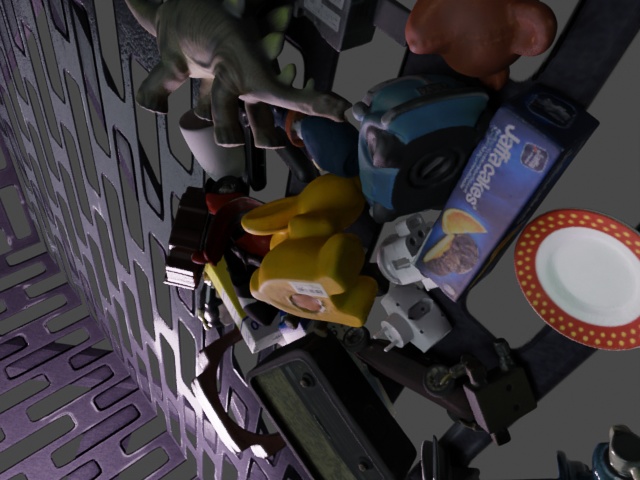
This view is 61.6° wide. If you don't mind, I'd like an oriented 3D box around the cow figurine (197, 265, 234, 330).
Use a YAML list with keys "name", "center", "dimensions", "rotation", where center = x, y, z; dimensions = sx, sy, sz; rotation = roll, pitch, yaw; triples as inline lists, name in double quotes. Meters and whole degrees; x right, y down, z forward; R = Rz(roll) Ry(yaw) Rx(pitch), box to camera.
- name: "cow figurine"
  center: [-0.196, 0.095, 1.025]
  dimensions: [0.068, 0.098, 0.167]
  rotation: [40, 144, 41]

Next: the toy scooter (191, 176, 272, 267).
- name: "toy scooter"
  center: [-0.101, -0.006, 0.742]
  dimensions: [0.184, 0.135, 0.075]
  rotation: [25, 158, 22]

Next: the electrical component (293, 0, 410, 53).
- name: "electrical component"
  center: [0.031, -0.216, 0.498]
  dimensions: [0.119, 0.048, 0.074]
  rotation: [49, 147, 22]

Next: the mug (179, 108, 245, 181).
- name: "mug"
  center: [-0.160, -0.142, 0.802]
  dimensions: [0.110, 0.081, 0.107]
  rotation: [29, 145, 42]

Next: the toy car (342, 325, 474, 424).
- name: "toy car"
  center: [0.110, 0.160, 0.671]
  dimensions: [0.202, 0.053, 0.089]
  rotation: [19, 159, 49]

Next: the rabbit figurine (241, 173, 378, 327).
- name: "rabbit figurine"
  center: [-0.001, -0.002, 0.607]
  dimensions: [0.163, 0.173, 0.121]
  rotation: [0, 149, 34]

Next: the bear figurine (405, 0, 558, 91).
- name: "bear figurine"
  center: [0.071, -0.193, 0.391]
  dimensions: [0.120, 0.132, 0.195]
  rotation: [-177, 63, -86]

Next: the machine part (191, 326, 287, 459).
- name: "machine part"
  center: [-0.094, 0.236, 0.890]
  dimensions: [0.201, 0.201, 0.087]
  rotation: [56, 151, 7]

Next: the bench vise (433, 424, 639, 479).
- name: "bench vise"
  center: [0.212, 0.238, 0.479]
  dimensions: [0.241, 0.129, 0.223]
  rotation: [-7, 143, 21]

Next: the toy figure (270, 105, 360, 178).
- name: "toy figure"
  center: [-0.007, -0.125, 0.615]
  dimensions: [0.155, 0.064, 0.057]
  rotation: [43, -178, 34]

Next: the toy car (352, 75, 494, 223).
- name: "toy car"
  center: [0.082, -0.092, 0.488]
  dimensions: [0.161, 0.109, 0.103]
  rotation: [89, 164, -59]

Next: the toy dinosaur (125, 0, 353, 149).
- name: "toy dinosaur"
  center: [-0.139, -0.239, 0.636]
  dimensions: [0.472, 0.105, 0.198]
  rotation: [30, 112, 33]

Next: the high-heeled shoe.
- name: "high-heeled shoe"
  center: [-0.118, 0.007, 0.799]
  dimensions: [0.145, 0.086, 0.249]
  rotation: [58, -175, -35]

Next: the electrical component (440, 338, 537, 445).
- name: "electrical component"
  center: [0.178, 0.161, 0.565]
  dimensions: [0.102, 0.078, 0.045]
  rotation: [61, 169, -12]

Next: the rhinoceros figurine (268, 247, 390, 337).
- name: "rhinoceros figurine"
  center: [0.009, 0.062, 0.695]
  dimensions: [0.190, 0.112, 0.073]
  rotation: [-10, 123, 51]

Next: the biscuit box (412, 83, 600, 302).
- name: "biscuit box"
  center: [0.149, -0.031, 0.462]
  dimensions: [0.059, 0.063, 0.202]
  rotation: [44, 145, 22]

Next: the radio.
- name: "radio"
  center: [0.016, 0.239, 0.722]
  dimensions: [0.131, 0.073, 0.229]
  rotation: [-36, 89, 36]

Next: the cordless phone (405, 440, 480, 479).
- name: "cordless phone"
  center: [0.132, 0.335, 0.765]
  dimensions: [0.184, 0.089, 0.146]
  rotation: [25, 135, 50]

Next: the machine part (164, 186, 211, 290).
- name: "machine part"
  center: [-0.221, -0.004, 0.923]
  dimensions: [0.056, 0.179, 0.179]
  rotation: [13, 142, -7]
